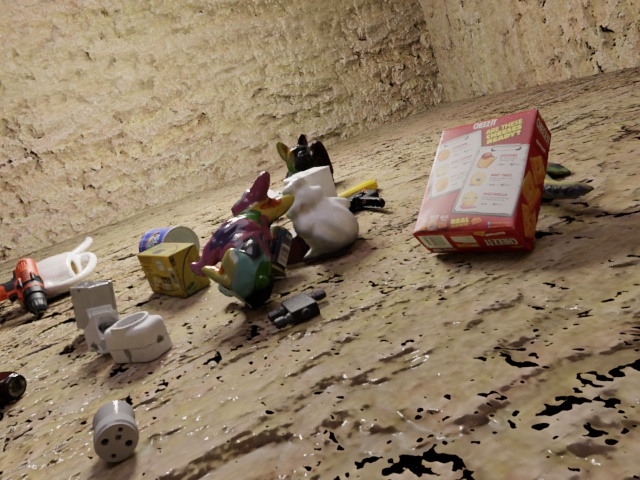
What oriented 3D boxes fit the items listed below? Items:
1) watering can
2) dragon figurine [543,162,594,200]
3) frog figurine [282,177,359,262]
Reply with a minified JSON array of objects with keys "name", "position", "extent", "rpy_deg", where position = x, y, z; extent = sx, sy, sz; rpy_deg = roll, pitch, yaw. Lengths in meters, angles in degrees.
[{"name":"watering can","position":[-0.758,0.088,1.492],"extent":[0.225,0.102,0.351],"rpy_deg":[-22,24,-14]},{"name":"dragon figurine","position":[0.374,-0.129,0.978],"extent":[0.244,0.120,0.413],"rpy_deg":[-17,21,-30]},{"name":"frog figurine","position":[0.003,-0.050,0.991],"extent":[0.139,0.158,0.123],"rpy_deg":[-27,17,-31]}]
